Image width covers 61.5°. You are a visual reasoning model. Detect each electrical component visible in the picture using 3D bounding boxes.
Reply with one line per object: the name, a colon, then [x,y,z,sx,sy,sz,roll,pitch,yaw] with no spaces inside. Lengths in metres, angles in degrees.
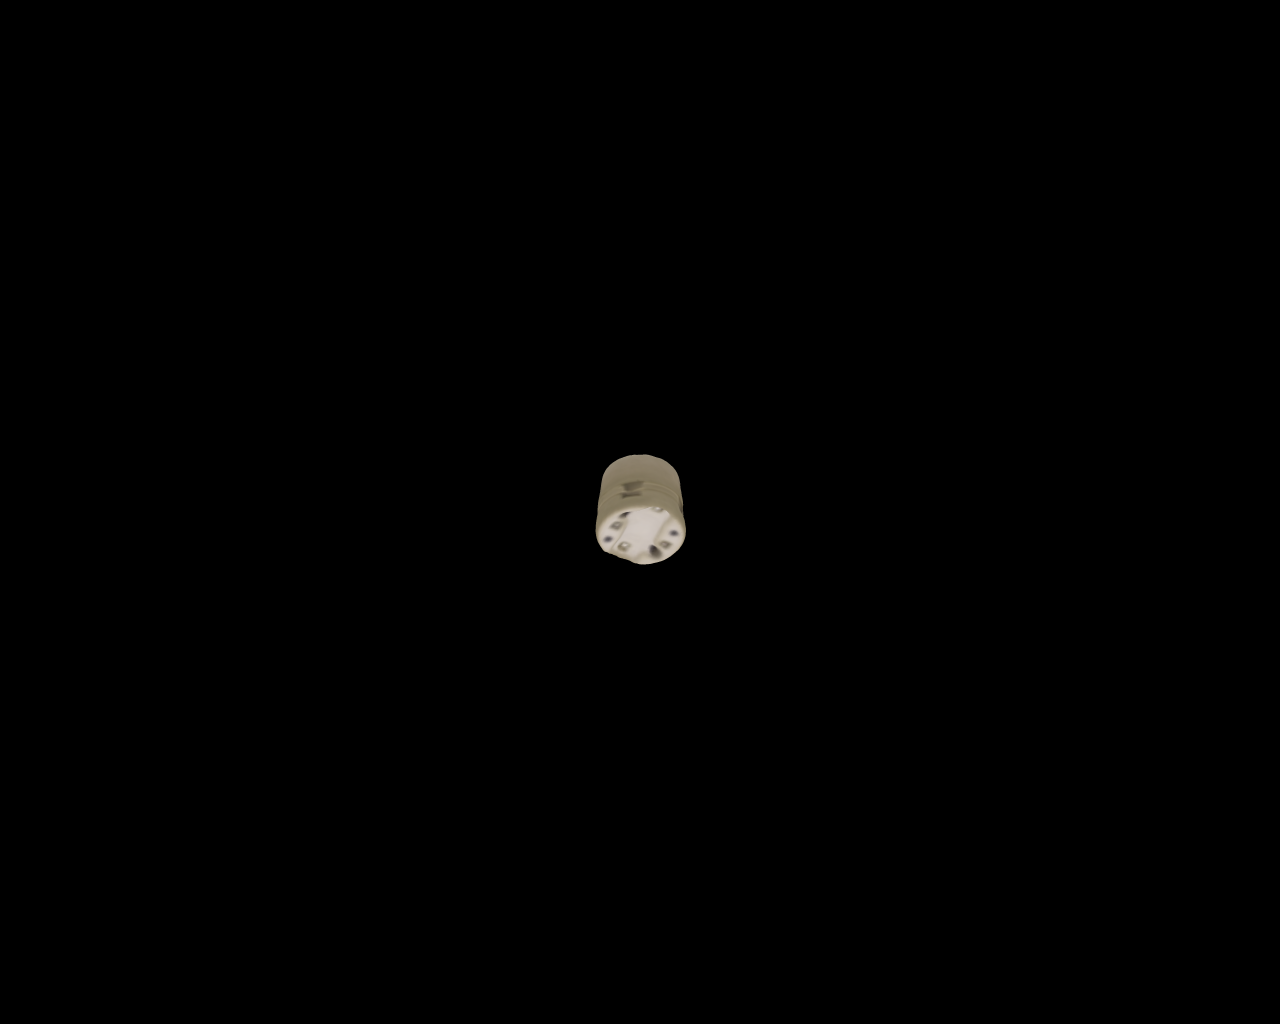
electrical component: [0.001,-0.003,0.650,0.055,0.047,0.055,0,-42,0]
